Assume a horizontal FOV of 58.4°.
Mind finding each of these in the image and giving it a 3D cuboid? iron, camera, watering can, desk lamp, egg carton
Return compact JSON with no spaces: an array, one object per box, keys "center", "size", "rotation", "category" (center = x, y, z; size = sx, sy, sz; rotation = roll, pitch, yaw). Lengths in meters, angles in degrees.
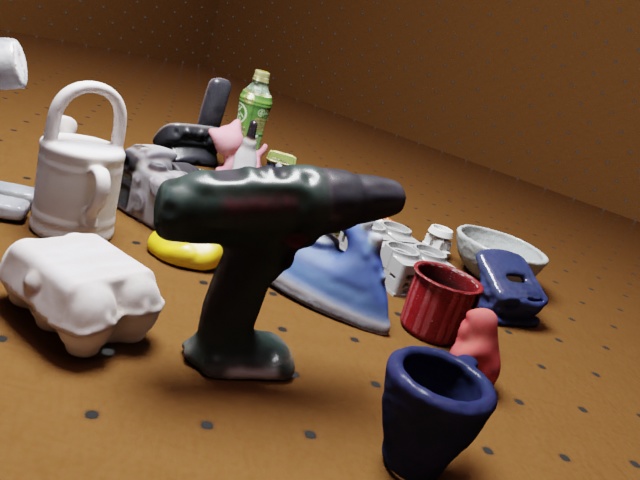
[{"center":[0.007,0.003,0.754],"size":[0.257,0.141,0.119],"rotation":[28,22,31],"category":"iron"},{"center":[-0.233,-0.089,0.878],"size":[0.142,0.101,0.137],"rotation":[28,21,31],"category":"camera"},{"center":[-0.300,-0.103,0.711],"size":[0.172,0.194,0.101],"rotation":[24,20,22],"category":"watering can"},{"center":[-0.446,-0.151,0.693],"size":[0.204,0.213,0.117],"rotation":[10,19,-19],"category":"desk lamp"},{"center":[-0.227,0.046,0.540],"size":[0.150,0.069,0.107],"rotation":[27,21,28],"category":"egg carton"}]

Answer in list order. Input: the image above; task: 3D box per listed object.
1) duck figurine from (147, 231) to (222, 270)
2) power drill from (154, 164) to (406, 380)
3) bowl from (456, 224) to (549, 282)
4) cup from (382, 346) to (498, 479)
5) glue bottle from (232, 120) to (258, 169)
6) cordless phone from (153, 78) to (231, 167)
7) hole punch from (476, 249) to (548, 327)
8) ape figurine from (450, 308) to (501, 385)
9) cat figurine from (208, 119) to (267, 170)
[{"center":[-0.166,-0.015,0.743],"size":[0.104,0.086,0.077],"rotation":[19,18,7],"category":"duck figurine"},{"center":[-0.045,0.024,0.539],"size":[0.230,0.208,0.075],"rotation":[8,20,-25],"category":"power drill"},{"center":[0.317,0.037,1.032],"size":[0.167,0.075,0.167],"rotation":[15,18,-5],"category":"bowl"},{"center":[0.094,0.147,0.484],"size":[0.091,0.095,0.118],"rotation":[27,21,28],"category":"cup"},{"center":[-0.123,-0.104,0.902],"size":[0.037,0.173,0.078],"rotation":[11,19,-15],"category":"glue bottle"},{"center":[-0.262,-0.257,1.208],"size":[0.148,0.185,0.093],"rotation":[-4,27,-47],"category":"cordless phone"},{"center":[0.291,0.073,0.879],"size":[0.109,0.091,0.100],"rotation":[6,21,-29],"category":"hole punch"},{"center":[0.172,0.117,0.643],"size":[0.078,0.092,0.075],"rotation":[-3,27,-46],"category":"ape figurine"},{"center":[-0.173,-0.192,1.202],"size":[0.128,0.118,0.067],"rotation":[14,18,-6],"category":"cat figurine"}]
